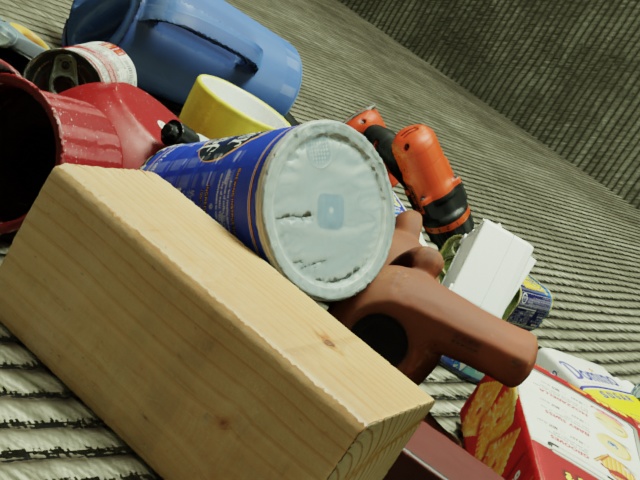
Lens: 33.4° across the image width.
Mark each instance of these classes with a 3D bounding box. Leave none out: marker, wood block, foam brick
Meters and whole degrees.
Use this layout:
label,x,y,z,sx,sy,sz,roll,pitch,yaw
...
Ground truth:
label,x,y,z,sx,sy,sz,roll,pitch,yaw
marker,-0.072,-0.058,0.750,0.020,0.020,0.121,42,8,32
wood block,-0.059,0.056,0.540,0.206,0.090,0.090,38,16,22
foam brick,0.054,0.137,0.575,0.078,0.053,0.051,35,16,9

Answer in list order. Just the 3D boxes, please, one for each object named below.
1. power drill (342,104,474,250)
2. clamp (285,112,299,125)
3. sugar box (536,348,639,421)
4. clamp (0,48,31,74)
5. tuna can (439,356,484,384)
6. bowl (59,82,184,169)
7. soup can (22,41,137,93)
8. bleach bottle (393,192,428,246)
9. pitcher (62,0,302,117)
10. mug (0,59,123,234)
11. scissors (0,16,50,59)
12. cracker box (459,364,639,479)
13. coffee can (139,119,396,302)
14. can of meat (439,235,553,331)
label,x,y,z,sx,sy,sz,roll,pitch,yaw
power drill,0.098,-0.061,1.157,0.188,0.057,0.184,39,-22,58
clamp,-0.025,-0.113,1.201,0.120,0.039,0.171,29,16,-4
sugar box,0.249,0.160,0.879,0.093,0.048,0.176,20,21,-36
clamp,-0.332,-0.195,0.872,0.210,0.036,0.164,35,3,29
tuna can,0.120,0.083,0.891,0.086,0.034,0.086,29,16,-9
bowl,-0.128,-0.061,0.763,0.162,0.055,0.162,43,13,-13
soup can,-0.195,-0.127,0.875,0.068,0.068,0.102,31,15,-2
bleach bottle,0.050,-0.019,1.020,0.102,0.068,0.251,24,20,-39
pitcher,-0.127,-0.198,1.103,0.242,0.145,0.149,20,38,-44
mug,-0.179,-0.060,0.649,0.117,0.093,0.081,60,17,10
scissors,-0.257,-0.167,0.814,0.096,0.016,0.202,36,5,-2
cracker box,0.177,0.170,0.669,0.164,0.072,0.213,29,17,-5
coffee can,-0.039,-0.015,0.651,0.102,0.103,0.141,18,-14,-40
can of meat,0.172,0.046,1.060,0.102,0.057,0.083,44,17,34
